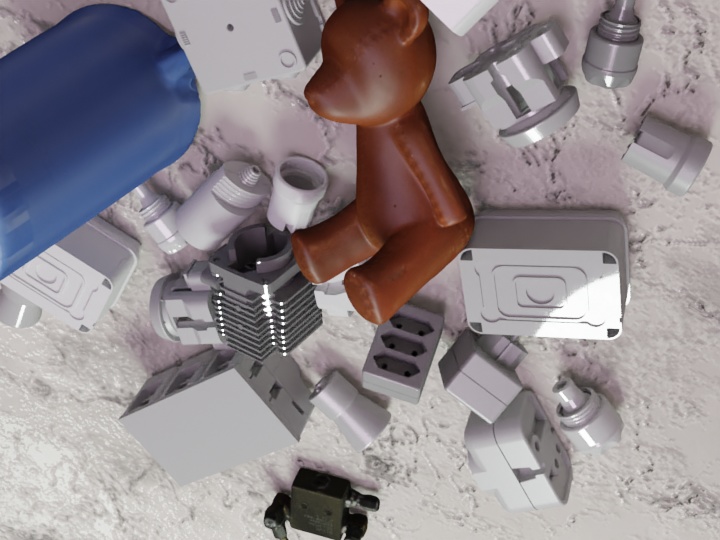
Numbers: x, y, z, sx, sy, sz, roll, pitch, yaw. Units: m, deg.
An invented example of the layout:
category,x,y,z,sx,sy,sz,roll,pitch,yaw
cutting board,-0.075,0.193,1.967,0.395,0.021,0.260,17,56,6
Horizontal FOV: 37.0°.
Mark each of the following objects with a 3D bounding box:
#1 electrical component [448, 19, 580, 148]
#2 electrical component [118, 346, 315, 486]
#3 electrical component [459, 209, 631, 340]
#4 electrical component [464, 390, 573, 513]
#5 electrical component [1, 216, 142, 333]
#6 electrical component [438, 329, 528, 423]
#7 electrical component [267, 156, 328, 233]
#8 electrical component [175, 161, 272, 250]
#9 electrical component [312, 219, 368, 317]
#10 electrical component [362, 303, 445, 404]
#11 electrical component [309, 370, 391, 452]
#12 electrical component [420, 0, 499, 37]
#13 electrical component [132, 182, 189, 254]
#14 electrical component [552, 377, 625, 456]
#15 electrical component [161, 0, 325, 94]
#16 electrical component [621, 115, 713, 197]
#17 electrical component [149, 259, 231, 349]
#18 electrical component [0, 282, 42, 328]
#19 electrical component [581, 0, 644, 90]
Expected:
category,x,y,z,sx,sy,sz,roll,pitch,yaw
electrical component,0.105,-0.117,0.694,0.078,0.058,0.057,-24,110,33
electrical component,-0.124,0.121,0.950,0.150,0.061,0.089,-25,112,33
electrical component,0.133,0.001,0.768,0.113,0.057,0.078,2,125,20
electrical component,0.127,0.151,0.882,0.059,0.053,0.095,-17,117,30
electrical component,-0.250,-0.012,0.904,0.113,0.057,0.078,33,129,-4
electrical component,0.103,0.066,0.828,0.047,0.065,0.076,37,99,-8
electrical component,-0.048,-0.056,0.808,0.040,0.040,0.046,24,134,3
electrical component,-0.103,-0.054,0.826,0.043,0.043,0.081,42,128,-12
electrical component,0.000,0.000,0.818,0.057,0.058,0.078,4,125,21
electrical component,0.034,0.071,0.857,0.047,0.065,0.076,18,158,8
electrical component,-0.011,0.118,0.919,0.065,0.044,0.044,43,128,-7
electrical component,0.045,-0.204,0.636,0.113,0.078,0.057,42,119,-12
electrical component,-0.160,-0.045,0.861,0.035,0.035,0.061,-25,110,33
electrical component,0.175,0.112,0.842,0.043,0.043,0.062,-28,110,34
electrical component,-0.079,-0.173,0.728,0.100,0.048,0.099,-9,121,26
electrical component,0.199,-0.075,0.700,0.046,0.040,0.040,29,130,6
electrical component,-0.137,0.030,0.892,0.057,0.058,0.078,-3,123,19
electrical component,-0.297,0.018,0.952,0.045,0.045,0.055,32,129,-4
electrical component,0.159,-0.145,0.667,0.035,0.035,0.061,14,126,11
